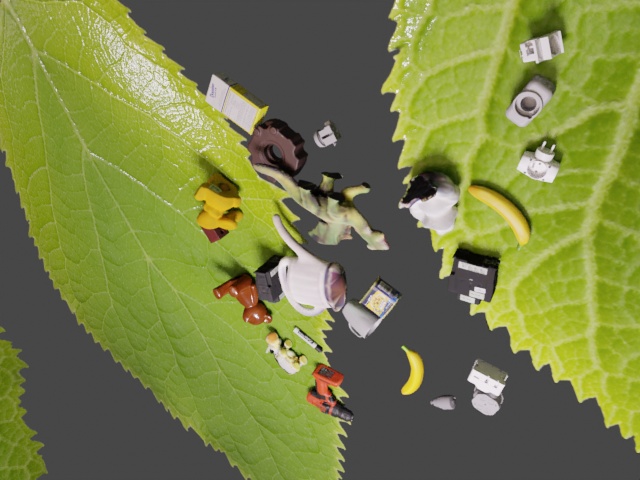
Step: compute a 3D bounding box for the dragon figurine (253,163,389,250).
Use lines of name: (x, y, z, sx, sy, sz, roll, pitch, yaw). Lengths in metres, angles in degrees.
dragon figurine: (0.004, -0.071, 1.419, 0.412, 0.125, 0.237, 20, 135, 17)

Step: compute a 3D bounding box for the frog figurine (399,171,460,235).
frog figurine: (0.284, -0.090, 1.249, 0.158, 0.126, 0.135, 30, 130, -33)

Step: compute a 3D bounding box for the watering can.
watering can: (-0.035, 0.089, 1.538, 0.224, 0.106, 0.341, 6, 119, 29)
